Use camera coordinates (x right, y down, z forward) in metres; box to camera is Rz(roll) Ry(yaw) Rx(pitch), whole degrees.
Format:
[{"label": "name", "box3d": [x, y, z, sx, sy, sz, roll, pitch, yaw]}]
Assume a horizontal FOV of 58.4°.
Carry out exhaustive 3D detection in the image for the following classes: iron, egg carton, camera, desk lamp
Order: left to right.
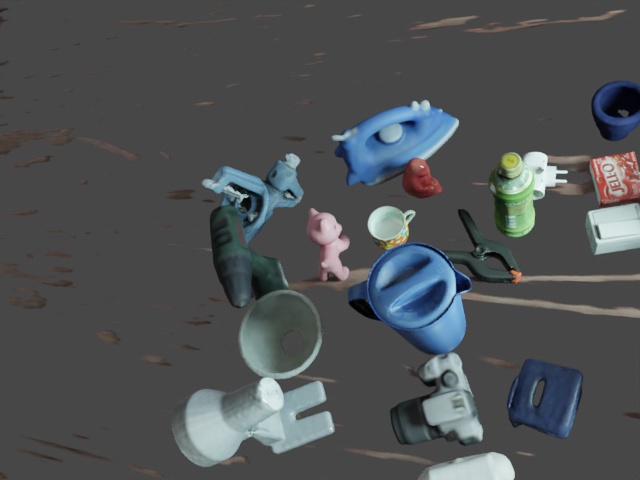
[{"label": "desk lamp", "box3d": [-0.109, 0.294, 0.959, 0.203, 0.214, 0.118, -24, 61, 9]}, {"label": "iron", "box3d": [0.146, -0.216, 1.135, 0.258, 0.142, 0.118, -25, 61, 8]}, {"label": "camera", "box3d": [0.180, 0.268, 0.929, 0.136, 0.101, 0.143, -19, 62, 11]}, {"label": "egg carton", "box3d": [0.228, 0.389, 0.875, 0.150, 0.070, 0.107, -20, 62, 11]}]

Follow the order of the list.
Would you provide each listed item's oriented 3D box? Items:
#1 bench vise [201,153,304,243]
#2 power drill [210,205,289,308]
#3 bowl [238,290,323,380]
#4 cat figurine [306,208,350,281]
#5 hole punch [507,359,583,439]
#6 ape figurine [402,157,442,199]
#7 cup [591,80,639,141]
[{"label": "bench vise", "box3d": [-0.141, -0.111, 1.149, 0.121, 0.220, 0.207, 24, 77, 28]}, {"label": "power drill", "box3d": [-0.136, 0.052, 1.081, 0.075, 0.209, 0.229, -27, 60, 7]}, {"label": "bowl", "box3d": [-0.064, 0.183, 1.073, 0.167, 0.075, 0.167, -8, 65, 17]}, {"label": "cat figurine", "box3d": [0.010, 0.004, 1.100, 0.067, 0.118, 0.128, -8, 65, 17]}, {"label": "hole punch", "box3d": [0.345, 0.245, 0.884, 0.100, 0.091, 0.109, 15, 73, 26]}, {"label": "ape figurine", "box3d": [0.192, -0.126, 1.106, 0.076, 0.092, 0.078, -2, 67, 20]}, {"label": "cup", "box3d": [0.542, -0.225, 1.019, 0.117, 0.095, 0.091, -15, 63, 14]}]
